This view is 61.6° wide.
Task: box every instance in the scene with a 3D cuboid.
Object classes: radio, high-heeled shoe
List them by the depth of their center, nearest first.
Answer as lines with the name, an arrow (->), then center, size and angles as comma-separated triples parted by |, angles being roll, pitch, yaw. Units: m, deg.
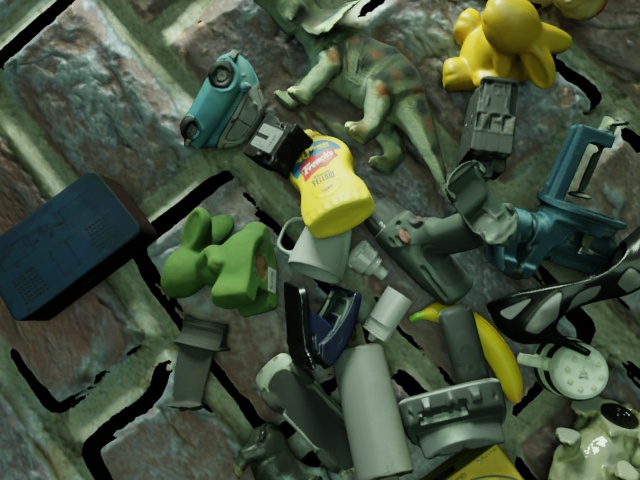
high-heeled shoe -> 0.336, 0.037, 0.702 | 0.145, 0.086, 0.248 | 31, 95, 11
radio -> -0.382, 0.009, 0.819 | 0.229, 0.073, 0.131 | -37, 82, -2

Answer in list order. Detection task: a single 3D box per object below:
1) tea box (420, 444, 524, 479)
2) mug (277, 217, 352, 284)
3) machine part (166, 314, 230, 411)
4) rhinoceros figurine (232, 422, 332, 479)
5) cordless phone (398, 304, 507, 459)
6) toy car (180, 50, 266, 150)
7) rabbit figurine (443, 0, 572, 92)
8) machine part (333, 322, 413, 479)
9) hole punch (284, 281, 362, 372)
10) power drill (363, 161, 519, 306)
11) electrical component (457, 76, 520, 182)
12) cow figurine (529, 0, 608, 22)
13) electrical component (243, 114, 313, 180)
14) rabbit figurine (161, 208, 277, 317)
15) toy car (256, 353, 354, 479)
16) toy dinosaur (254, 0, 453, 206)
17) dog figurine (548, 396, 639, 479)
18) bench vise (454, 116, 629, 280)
tea box -> 0.198, 0.360, 0.742 | 0.169, 0.068, 0.098 | -38, 83, -1
mug -> -0.002, -0.002, 0.792 | 0.110, 0.080, 0.107 | 19, 73, 13
machine part -> -0.185, 0.187, 0.804 | 0.084, 0.039, 0.138 | 14, 84, 0
rhinoceros figurine -> -0.040, 0.350, 0.764 | 0.112, 0.073, 0.190 | -38, 82, -10
cordless phone -> 0.170, 0.190, 0.739 | 0.147, 0.089, 0.184 | -15, 91, 5
toy car -> -0.136, -0.195, 0.807 | 0.103, 0.109, 0.161 | 29, 96, -11
rabbit figurine -> 0.257, -0.267, 0.747 | 0.162, 0.173, 0.122 | 27, 83, 11
machine part -> 0.068, 0.231, 0.724 | 0.079, 0.079, 0.243 | -14, 65, 3
hole punch -> 0.001, 0.116, 0.755 | 0.092, 0.142, 0.115 | -1, 93, -19
power drill -> 0.145, -0.024, 0.722 | 0.086, 0.207, 0.232 | -37, 88, -36
electrical component -> 0.237, -0.148, 0.765 | 0.058, 0.115, 0.134 | 9, 83, 7
cow figurine -> 0.322, -0.380, 0.775 | 0.195, 0.127, 0.085 | 32, 91, 9
electrical component -> -0.072, -0.143, 0.790 | 0.075, 0.047, 0.119 | -54, 46, 0
rabbit figurine -> -0.160, 0.034, 0.781 | 0.170, 0.121, 0.159 | -6, 80, 19
toy car -> -0.007, 0.252, 0.776 | 0.073, 0.056, 0.202 | -44, 84, -7
toy dinosaur -> 0.070, -0.233, 0.791 | 0.405, 0.131, 0.192 | 35, 88, 1
dog figurine -> 0.370, 0.326, 0.735 | 0.172, 0.121, 0.190 | -14, 123, -31
bench vise -> 0.328, -0.058, 0.737 | 0.224, 0.129, 0.240 | 19, 104, -2
